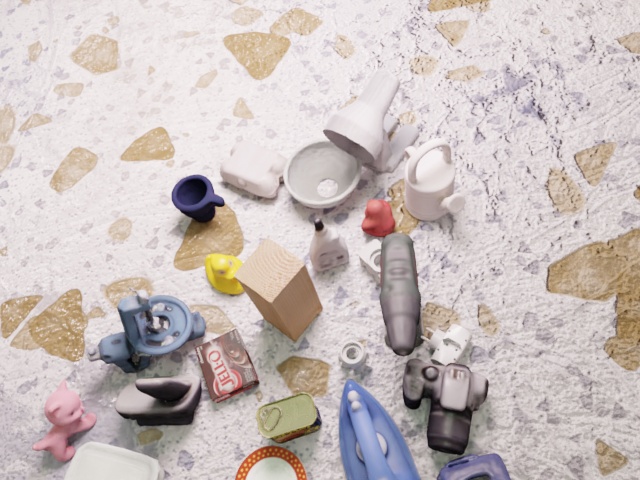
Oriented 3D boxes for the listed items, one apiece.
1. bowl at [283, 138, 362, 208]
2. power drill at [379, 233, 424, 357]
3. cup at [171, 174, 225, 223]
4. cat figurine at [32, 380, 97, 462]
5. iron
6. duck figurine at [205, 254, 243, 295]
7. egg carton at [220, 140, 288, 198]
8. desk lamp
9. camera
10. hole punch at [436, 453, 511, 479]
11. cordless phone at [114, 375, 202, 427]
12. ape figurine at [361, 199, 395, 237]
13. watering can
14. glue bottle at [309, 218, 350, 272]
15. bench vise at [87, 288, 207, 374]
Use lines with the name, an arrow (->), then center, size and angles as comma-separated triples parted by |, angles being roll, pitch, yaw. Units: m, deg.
bowl -> 0.009, -0.129, 1.220 | 0.167, 0.075, 0.167 | -4, 62, 8
power drill -> 0.142, 0.115, 0.994 | 0.075, 0.209, 0.229 | -5, 62, 7
cup -> -0.247, -0.077, 1.225 | 0.117, 0.095, 0.092 | 13, 66, 16
cat figurine -> -0.471, 0.327, 1.038 | 0.067, 0.118, 0.128 | 21, 68, 19
iron -> 0.080, 0.331, 0.929 | 0.118, 0.142, 0.258 | -21, 61, -1
duck figurine -> -0.195, 0.056, 1.151 | 0.104, 0.086, 0.077 | 34, 73, 24
egg carton -> -0.144, -0.155, 1.262 | 0.150, 0.069, 0.107 | 22, 68, 19
desk lamp -> 0.109, -0.232, 1.178 | 0.117, 0.214, 0.203 | 28, 71, 22
camera -> 0.203, 0.279, 0.959 | 0.143, 0.101, 0.137 | 8, 64, 14
hole punch -> 0.246, 0.391, 0.899 | 0.108, 0.091, 0.101 | -17, 61, 1
cordless phone -> -0.299, 0.265, 1.003 | 0.147, 0.185, 0.094 | -8, 62, 6
ape figurine -> 0.114, -0.051, 1.152 | 0.078, 0.092, 0.076 | -35, 62, -9
watering can -> 0.219, -0.122, 1.113 | 0.172, 0.194, 0.101 | 34, 73, 24
glue bottle -> 0.010, 0.004, 1.094 | 0.078, 0.173, 0.037 | -17, 61, 1
bench vise -> -0.328, 0.171, 1.037 | 0.207, 0.220, 0.121 | -39, 63, -11
